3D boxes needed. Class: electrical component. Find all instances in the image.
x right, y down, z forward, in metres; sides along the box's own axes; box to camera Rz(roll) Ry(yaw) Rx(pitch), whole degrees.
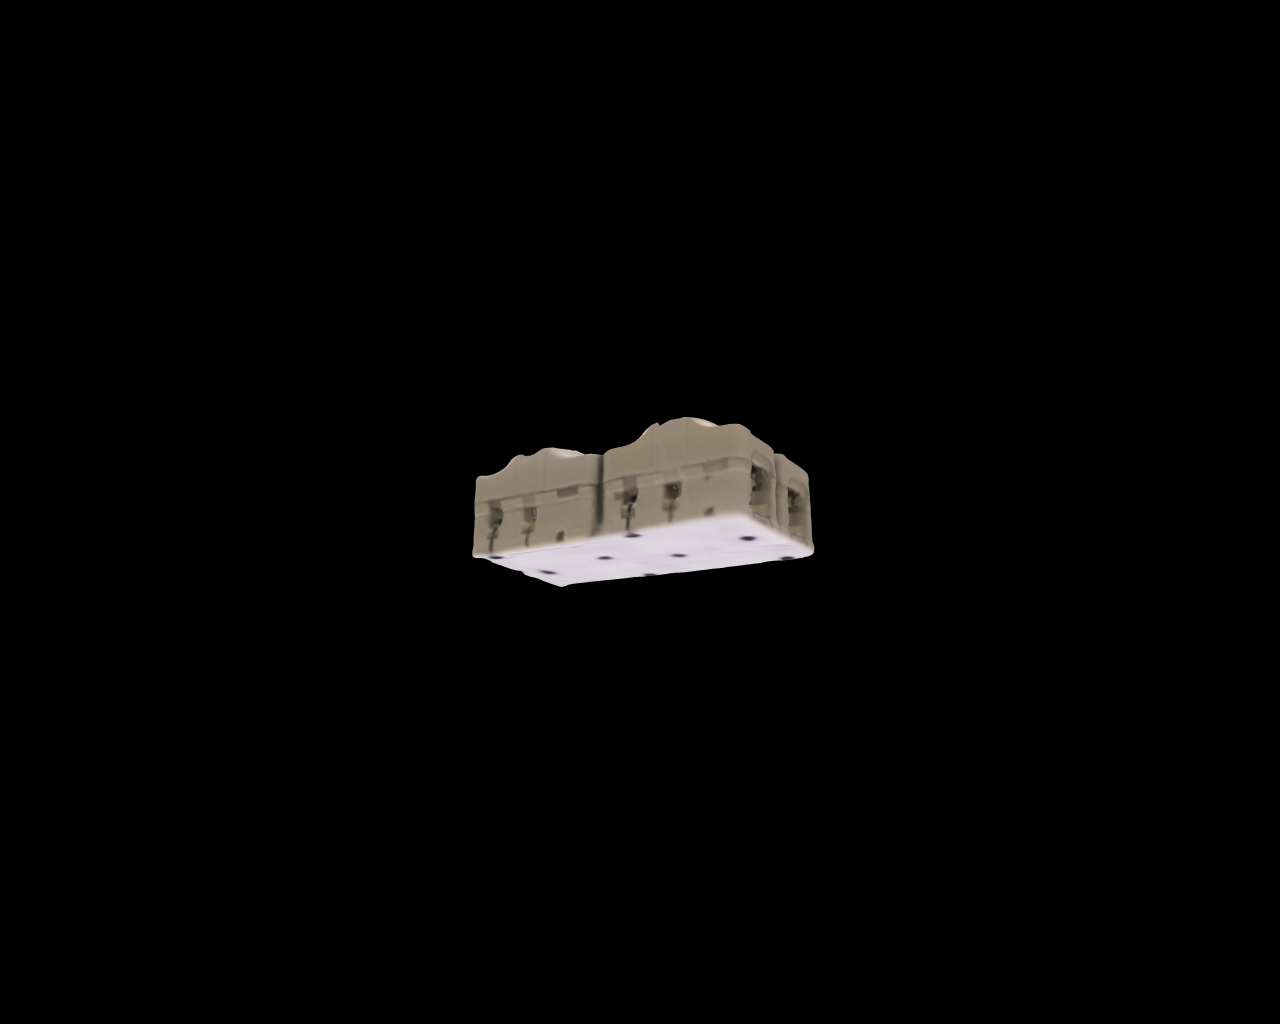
[{"bbox_3d":[0.001,-0.003,0.650,0.186,0.060,0.105,-9,-19,29],"label":"electrical component"}]
